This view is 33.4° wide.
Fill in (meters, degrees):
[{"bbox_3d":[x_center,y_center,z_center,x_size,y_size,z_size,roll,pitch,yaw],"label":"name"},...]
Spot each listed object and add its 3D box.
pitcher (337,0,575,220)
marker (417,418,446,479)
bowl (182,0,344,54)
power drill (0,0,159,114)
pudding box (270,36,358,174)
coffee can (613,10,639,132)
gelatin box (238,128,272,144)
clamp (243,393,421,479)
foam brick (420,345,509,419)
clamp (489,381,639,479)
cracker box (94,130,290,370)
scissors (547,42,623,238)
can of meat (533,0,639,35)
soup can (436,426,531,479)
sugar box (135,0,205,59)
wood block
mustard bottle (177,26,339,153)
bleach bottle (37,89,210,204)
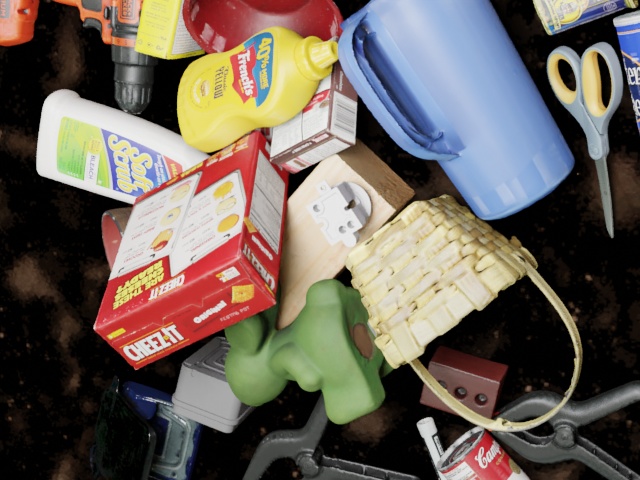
[{"bbox_3d":[0.128,-0.138,1.002,0.149,0.145,0.243,-32,98,10],"label":"pitcher"},{"bbox_3d":[0.136,0.254,1.174,0.020,0.020,0.121,-19,98,22],"label":"marker"},{"bbox_3d":[-0.052,-0.234,1.059,0.162,0.162,0.055,-2,60,19],"label":"bowl"},{"bbox_3d":[-0.259,-0.237,1.153,0.188,0.057,0.184,9,103,13],"label":"power drill"},{"bbox_3d":[-0.005,-0.133,1.053,0.090,0.039,0.113,-23,52,44],"label":"pudding box"},{"bbox_3d":[0.330,-0.144,0.957,0.103,0.102,0.140,-12,101,21],"label":"coffee can"},{"bbox_3d":[-0.075,-0.132,1.133,0.089,0.030,0.073,9,107,16],"label":"gelatin box"},{"bbox_3d":[-0.009,0.237,1.208,0.210,0.036,0.164,-22,97,22],"label":"clamp"},{"bbox_3d":[0.152,0.152,1.124,0.078,0.051,0.053,16,109,14],"label":"foam brick"},{"bbox_3d":[0.263,0.207,1.109,0.172,0.039,0.120,-6,95,25],"label":"clamp"},{"bbox_3d":[-0.116,0.007,1.032,0.164,0.213,0.072,-27,122,21],"label":"cracker box"},{"bbox_3d":[0.256,-0.103,1.035,0.096,0.016,0.202,39,146,44],"label":"scissors"},{"bbox_3d":[0.236,-0.249,0.986,0.084,0.057,0.102,-17,98,24],"label":"can of meat"},{"bbox_3d":[0.182,0.258,1.134,0.069,0.068,0.102,-42,89,23],"label":"soup can"},{"bbox_3d":[-0.136,-0.275,1.081,0.048,0.093,0.176,17,108,14],"label":"sugar box"},{"bbox_3d":[-0.008,0.001,1.115,0.090,0.090,0.206,44,113,3],"label":"wood block"},{"bbox_3d":[-0.057,-0.154,1.036,0.192,0.058,0.096,-15,64,40],"label":"mustard bottle"},{"bbox_3d":[-0.181,-0.085,1.165,0.251,0.068,0.103,16,109,11],"label":"bleach bottle"}]
